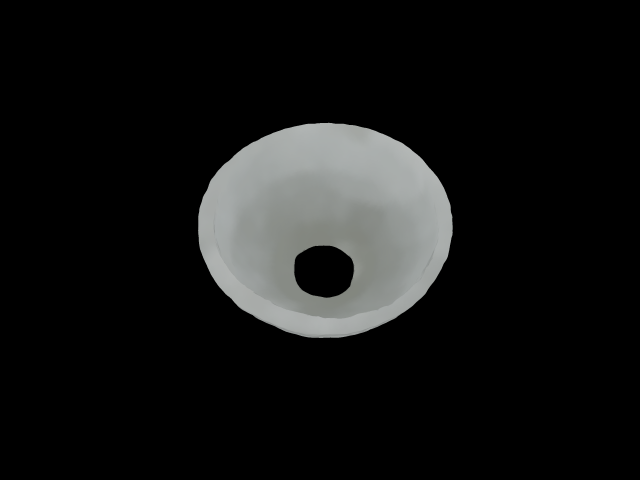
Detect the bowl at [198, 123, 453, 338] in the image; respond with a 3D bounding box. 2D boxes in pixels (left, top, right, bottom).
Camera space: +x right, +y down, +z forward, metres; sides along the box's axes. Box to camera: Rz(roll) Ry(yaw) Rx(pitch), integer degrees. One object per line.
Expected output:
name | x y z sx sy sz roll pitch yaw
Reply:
bowl | 0.004 0.001 0.400 0.167 0.075 0.167 0 56 0
